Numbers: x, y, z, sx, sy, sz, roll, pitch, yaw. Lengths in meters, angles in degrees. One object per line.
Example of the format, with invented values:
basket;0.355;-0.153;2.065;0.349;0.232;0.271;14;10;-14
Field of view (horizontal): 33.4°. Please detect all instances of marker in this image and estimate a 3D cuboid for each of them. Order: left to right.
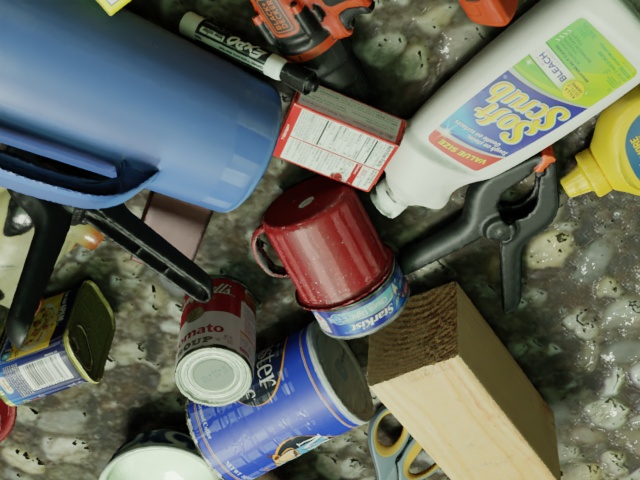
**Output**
marker;-0.052;-0.140;0.799;0.121;0.020;0.020;29;123;19

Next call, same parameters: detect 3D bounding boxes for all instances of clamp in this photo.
clamp;-0.193;-0.021;0.812;0.164;0.210;0.036;-20;165;-37
clamp;0.141;-0.014;0.915;0.120;0.039;0.172;10;123;-13

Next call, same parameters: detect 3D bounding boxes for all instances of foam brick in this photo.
foam brick;-0.122;-0.018;0.892;0.051;0.053;0.078;17;120;-13

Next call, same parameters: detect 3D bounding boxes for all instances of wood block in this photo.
wood block;0.133;0.146;0.971;0.090;0.090;0.206;-23;127;24

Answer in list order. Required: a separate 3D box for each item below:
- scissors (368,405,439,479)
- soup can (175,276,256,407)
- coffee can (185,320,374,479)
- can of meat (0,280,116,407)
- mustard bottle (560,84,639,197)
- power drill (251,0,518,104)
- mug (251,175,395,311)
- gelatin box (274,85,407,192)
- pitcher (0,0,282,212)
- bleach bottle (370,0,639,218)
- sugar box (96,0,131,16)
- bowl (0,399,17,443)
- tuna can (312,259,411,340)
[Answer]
scissors;0.049;0.242;1.045;0.096;0.016;0.201;45;87;-13
soup can;-0.090;0.088;0.932;0.068;0.102;0.068;-1;123;-1
coffee can;-0.037;0.149;0.974;0.140;0.103;0.102;-30;119;16
can of meat;-0.234;0.091;0.930;0.084;0.102;0.057;-19;121;12
mustard bottle;0.282;-0.089;0.859;0.192;0.058;0.096;-30;122;16
power drill;0.041;-0.171;0.761;0.188;0.057;0.184;-9;136;33
mug;-0.006;0.001;0.894;0.117;0.093;0.081;-11;121;32
gelatin box;0.014;-0.081;0.833;0.089;0.030;0.073;21;149;-6
pitcher;-0.155;-0.099;0.779;0.242;0.145;0.149;21;97;-23
bleach bottle;0.145;-0.098;0.845;0.102;0.068;0.251;42;115;-18
sugar box;-0.085;-0.234;0.731;0.176;0.093;0.048;-30;120;17
bowl;-0.351;0.127;0.970;0.162;0.055;0.162;0;129;-1
tuna can;0.032;0.045;0.919;0.086;0.086;0.033;-21;120;11
